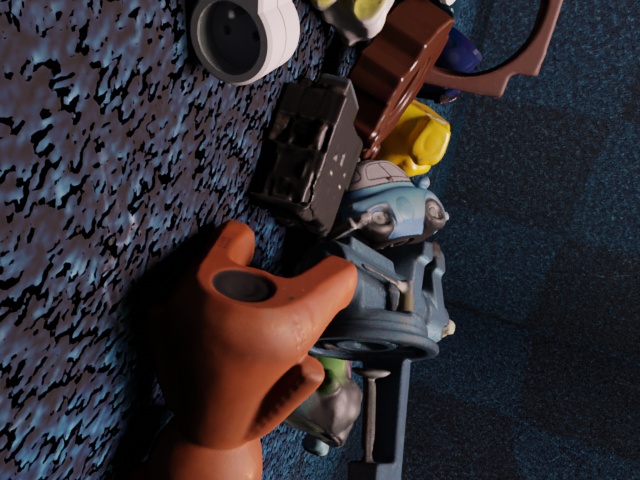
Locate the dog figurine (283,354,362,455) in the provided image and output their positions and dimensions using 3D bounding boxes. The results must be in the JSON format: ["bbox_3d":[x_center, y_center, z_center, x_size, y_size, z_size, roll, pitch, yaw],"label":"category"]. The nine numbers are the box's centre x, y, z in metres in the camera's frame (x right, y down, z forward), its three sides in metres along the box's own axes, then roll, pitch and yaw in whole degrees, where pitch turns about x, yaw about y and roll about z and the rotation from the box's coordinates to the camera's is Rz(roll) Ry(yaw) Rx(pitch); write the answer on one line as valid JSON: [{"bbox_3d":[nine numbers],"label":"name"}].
[{"bbox_3d":[0.002,0.118,0.620,0.191,0.108,0.219,115,-4,-59],"label":"dog figurine"}]

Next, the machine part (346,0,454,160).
[{"bbox_3d":[0.077,-0.172,0.581,0.179,0.056,0.179,-55,174,-9],"label":"machine part"}]

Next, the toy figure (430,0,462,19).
[{"bbox_3d":[0.173,-0.378,0.765,0.064,0.058,0.154,-20,-122,56],"label":"toy figure"}]

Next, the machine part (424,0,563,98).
[{"bbox_3d":[0.182,-0.286,0.650,0.087,0.202,0.200,-47,150,-64],"label":"machine part"}]

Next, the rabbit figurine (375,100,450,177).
[{"bbox_3d":[0.093,-0.115,0.756,0.173,0.122,0.162,-63,178,18],"label":"rabbit figurine"}]

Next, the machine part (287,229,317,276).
[{"bbox_3d":[-0.001,-0.002,0.627,0.139,0.039,0.084,-61,153,-33],"label":"machine part"}]

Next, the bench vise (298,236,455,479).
[{"bbox_3d":[0.056,0.109,0.475,0.223,0.129,0.240,40,49,-57],"label":"bench vise"}]

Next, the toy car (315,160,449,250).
[{"bbox_3d":[0.057,-0.035,0.593,0.161,0.109,0.103,-5,69,-44],"label":"toy car"}]

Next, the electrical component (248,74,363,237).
[{"bbox_3d":[-0.005,-0.078,0.486,0.115,0.058,0.134,42,66,-76],"label":"electrical component"}]

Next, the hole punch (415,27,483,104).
[{"bbox_3d":[0.167,-0.263,0.780,0.142,0.116,0.092,-41,142,-41],"label":"hole punch"}]

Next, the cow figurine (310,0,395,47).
[{"bbox_3d":[0.049,-0.257,0.462,0.098,0.068,0.167,-7,117,-80],"label":"cow figurine"}]

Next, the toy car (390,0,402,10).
[{"bbox_3d":[0.082,-0.310,0.546,0.073,0.056,0.201,-53,159,-36],"label":"toy car"}]

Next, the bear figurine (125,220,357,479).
[{"bbox_3d":[-0.058,0.105,0.376,0.132,0.120,0.195,-53,157,-62],"label":"bear figurine"}]
